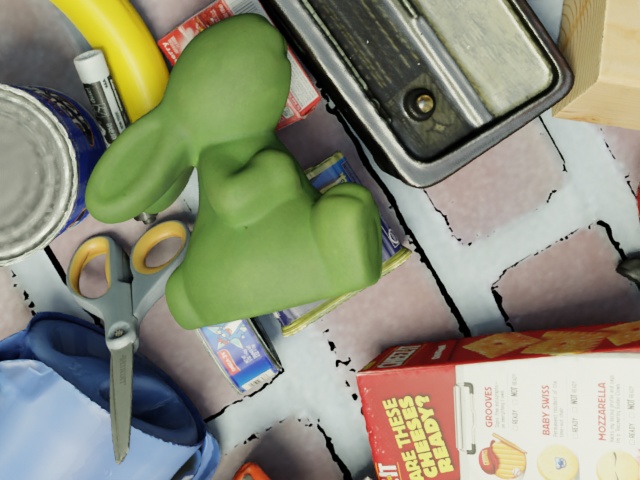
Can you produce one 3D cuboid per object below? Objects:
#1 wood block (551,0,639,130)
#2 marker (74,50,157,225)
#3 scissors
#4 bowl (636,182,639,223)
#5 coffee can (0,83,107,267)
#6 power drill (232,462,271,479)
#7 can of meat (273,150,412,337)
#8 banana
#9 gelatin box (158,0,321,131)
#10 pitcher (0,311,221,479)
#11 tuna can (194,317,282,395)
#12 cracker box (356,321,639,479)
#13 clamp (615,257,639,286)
[{"bbox_3d":[0.266,-0.116,0.685,0.206,0.091,0.090,8,82,-4],"label":"wood block"},{"bbox_3d":[-0.130,-0.064,0.691,0.020,0.020,0.121,-17,118,-2],"label":"marker"},{"bbox_3d":[-0.104,0.047,0.646,0.096,0.202,0.016,-29,128,-7],"label":"scissors"},{"bbox_3d":[0.277,0.009,0.703,0.162,0.162,0.055,7,141,-5],"label":"bowl"},{"bbox_3d":[-0.187,-0.043,0.647,0.102,0.140,0.103,0,97,-4],"label":"coffee can"},{"bbox_3d":[-0.099,0.230,0.692,0.187,0.185,0.057,-42,87,-18],"label":"power drill"},{"bbox_3d":[-0.005,0.001,0.707,0.102,0.057,0.084,-33,96,0],"label":"can of meat"},{"bbox_3d":[-0.151,-0.139,0.693,0.198,0.037,0.070,44,119,-5],"label":"banana"},{"bbox_3d":[-0.052,-0.107,0.678,0.030,0.073,0.089,-45,108,-40],"label":"gelatin box"},{"bbox_3d":[-0.185,0.181,0.690,0.149,0.145,0.243,37,97,5],"label":"pitcher"},{"bbox_3d":[-0.059,0.056,0.695,0.034,0.086,0.086,-30,98,-2],"label":"tuna can"},{"bbox_3d":[0.146,0.143,0.688,0.214,0.072,0.164,-9,98,25],"label":"cracker box"},{"bbox_3d":[0.309,0.092,0.749,0.210,0.036,0.164,-1,98,-4],"label":"clamp"}]
